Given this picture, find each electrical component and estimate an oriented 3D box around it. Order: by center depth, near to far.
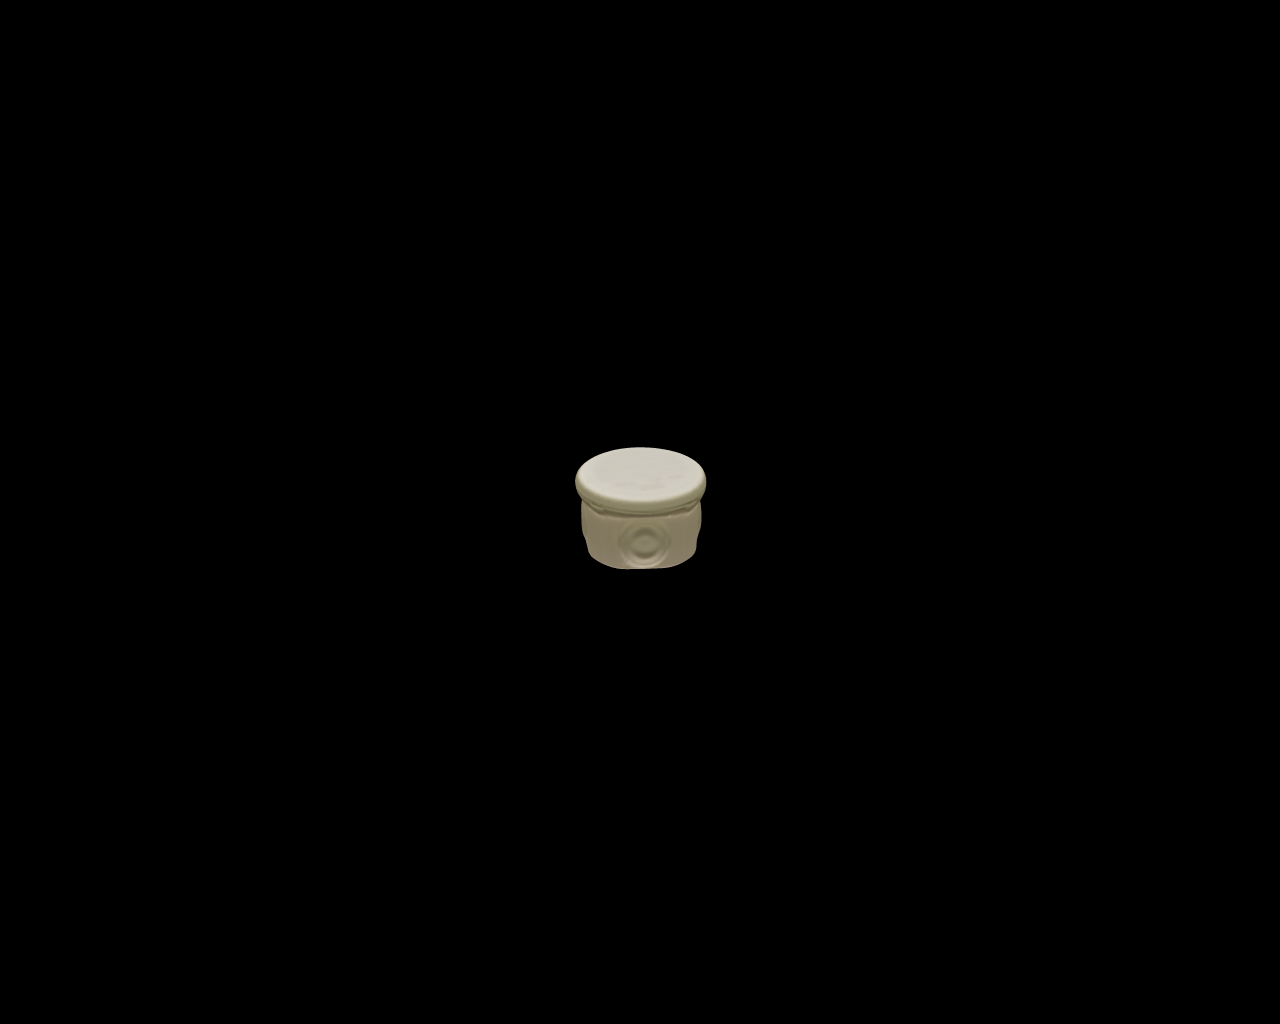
[{"bbox_3d":[0.001,-0.003,0.650,0.080,0.050,0.080,0,27,0],"label":"electrical component"}]
